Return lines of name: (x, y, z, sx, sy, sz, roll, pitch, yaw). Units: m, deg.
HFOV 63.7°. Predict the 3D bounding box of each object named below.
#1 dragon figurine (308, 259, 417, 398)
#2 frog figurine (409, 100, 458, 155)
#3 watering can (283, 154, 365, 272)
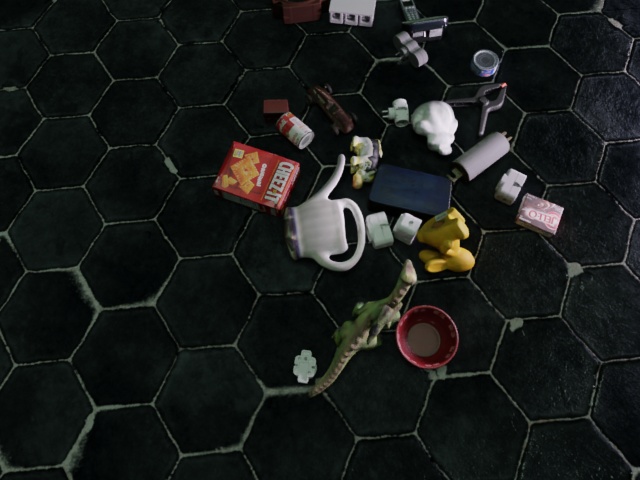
dragon figurine: (0.113, 0.220, 1.266, 0.123, 0.239, 0.415, 36, 71, 8)
frog figurine: (0.347, -0.335, 1.547, 0.137, 0.120, 0.163, 4, 56, -18)
watering can: (0.004, -0.073, 1.451, 0.224, 0.102, 0.353, -9, 69, -1)
